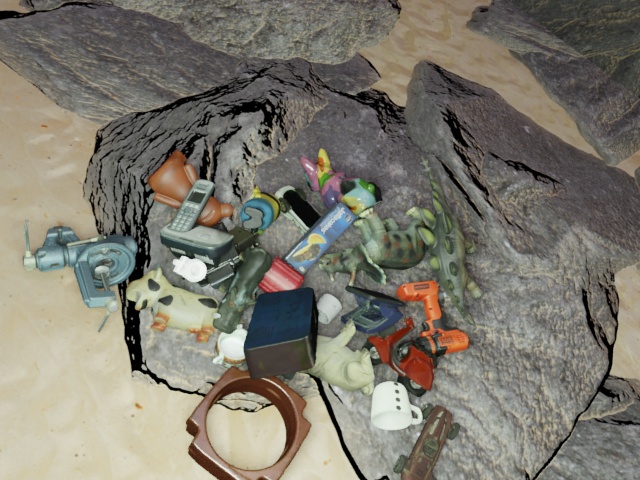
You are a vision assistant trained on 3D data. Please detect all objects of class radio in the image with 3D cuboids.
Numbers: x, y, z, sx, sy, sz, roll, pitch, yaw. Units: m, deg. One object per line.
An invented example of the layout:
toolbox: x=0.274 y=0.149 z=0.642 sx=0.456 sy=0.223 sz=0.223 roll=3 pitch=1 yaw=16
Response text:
radio: x=-0.072 y=0.180 z=1.089 sx=0.131 sy=0.073 sz=0.230 roll=-10 pitch=21 yaw=5

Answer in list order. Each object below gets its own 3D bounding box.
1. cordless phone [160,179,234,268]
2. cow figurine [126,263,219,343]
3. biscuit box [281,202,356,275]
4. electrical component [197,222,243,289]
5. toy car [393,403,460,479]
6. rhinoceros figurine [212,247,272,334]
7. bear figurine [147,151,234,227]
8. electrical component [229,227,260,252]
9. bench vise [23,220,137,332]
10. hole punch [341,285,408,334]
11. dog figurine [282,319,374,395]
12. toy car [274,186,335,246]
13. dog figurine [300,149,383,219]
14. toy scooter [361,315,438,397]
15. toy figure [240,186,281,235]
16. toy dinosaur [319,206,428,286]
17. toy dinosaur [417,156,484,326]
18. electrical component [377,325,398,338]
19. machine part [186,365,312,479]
cordless phone: x=-0.247 y=-0.044 z=1.171 sx=0.147 sy=0.088 sz=0.184 roll=14 pitch=64 yaw=14
cow figurine: x=-0.307 y=0.128 z=1.124 sx=0.195 sy=0.085 sz=0.127 roll=18 pitch=49 yaw=-11
biscuit box: x=-0.003 y=-0.004 z=1.299 sx=0.059 sy=0.063 sz=0.202 roll=45 pitch=75 yaw=-8
electrical component: x=-0.238 y=0.042 z=1.205 sx=0.115 sy=0.058 sz=0.134 roll=-30 pitch=65 yaw=-4
toy car: x=0.229 y=0.431 z=1.126 sx=0.089 sy=0.053 sz=0.202 roll=34 pitch=52 yaw=10
rhinoceros figurine: x=-0.159 y=0.105 z=1.117 sx=0.073 sy=0.112 sz=0.190 roll=34 pitch=75 yaw=-22
bear figurine: x=-0.311 y=-0.108 z=1.293 sx=0.195 sy=0.120 sz=0.132 roll=42 pitch=2 yaw=-20
electrical component: x=-0.192 y=0.009 z=1.285 sx=0.078 sy=0.045 sz=0.102 roll=18 pitch=41 yaw=30
bench vise: x=-0.469 y=0.059 z=1.080 sx=0.223 sy=0.128 sz=0.241 roll=2 pitch=36 yaw=-39
hole punch: x=0.120 y=0.163 z=1.242 sx=0.115 sy=0.142 sz=0.092 roll=10 pitch=91 yaw=-34
dog figurine: x=0.004 y=0.275 z=1.139 sx=0.191 sy=0.121 sz=0.172 roll=-21 pitch=61 yaw=-16
toy car: x=-0.036 y=-0.059 z=1.384 sx=0.073 sy=0.056 sz=0.202 roll=-36 pitch=76 yaw=-30
dog figurine: x=0.046 y=-0.151 z=1.412 sx=0.108 sy=0.191 sz=0.219 roll=-32 pitch=85 yaw=-32
toy scooter: x=0.193 y=0.249 z=1.190 sx=0.184 sy=0.075 sz=0.135 roll=38 pitch=81 yaw=-6
toy figure: x=-0.144 y=-0.066 z=1.299 sx=0.089 sy=0.082 sz=0.180 roll=34 pitch=12 yaw=-9
toy dinosaur: x=0.195 y=0.018 z=1.384 sx=0.405 sy=0.131 sz=0.192 roll=-7 pitch=75 yaw=-33
toy dinosaur: x=0.327 y=-0.001 z=1.384 sx=0.198 sy=0.105 sz=0.471 roll=39 pitch=35 yaw=-48
electrical component: x=0.156 y=0.209 z=1.256 sx=0.094 sy=0.021 sz=0.063 roll=-15 pitch=52 yaw=5
machine part: x=-0.136 y=0.356 z=1.020 sx=0.201 sy=0.087 sz=0.201 roll=35 pitch=51 yaw=5
